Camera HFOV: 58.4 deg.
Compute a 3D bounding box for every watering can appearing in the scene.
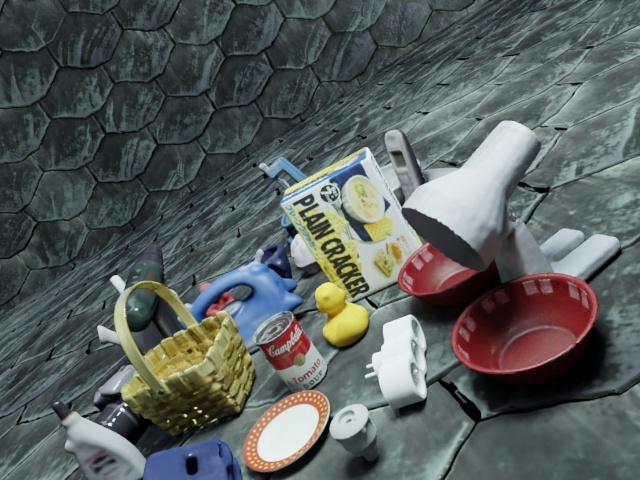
[{"bbox_3d":[-0.385,0.161,1.211,0.100,0.194,0.173,-10,29,46],"label":"watering can"}]

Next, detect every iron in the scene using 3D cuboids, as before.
[{"bbox_3d":[-0.165,0.131,1.031,0.258,0.142,0.118,-32,20,1],"label":"iron"}]

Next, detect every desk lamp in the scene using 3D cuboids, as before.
[{"bbox_3d":[0.226,-0.021,0.698,0.203,0.214,0.117,-37,20,-13],"label":"desk lamp"}]

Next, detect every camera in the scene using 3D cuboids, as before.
[{"bbox_3d":[-0.345,0.290,0.985,0.142,0.101,0.137,-17,25,36],"label":"camera"}]

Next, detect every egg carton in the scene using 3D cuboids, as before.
[{"bbox_3d":[0.011,0.004,1.175,0.150,0.069,0.107,-33,20,-1],"label":"egg carton"}]

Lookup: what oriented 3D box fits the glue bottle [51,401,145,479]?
[{"bbox_3d":[-0.332,0.299,0.836,0.078,0.173,0.037,-34,20,-5],"label":"glue bottle"}]

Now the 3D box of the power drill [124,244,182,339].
[{"bbox_3d":[-0.310,0.134,1.140,0.075,0.209,0.229,-28,20,12],"label":"power drill"}]

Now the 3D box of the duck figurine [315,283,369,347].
[{"bbox_3d":[0.025,0.108,0.884,0.077,0.086,0.104,-31,20,4],"label":"duck figurine"}]

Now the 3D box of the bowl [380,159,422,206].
[{"bbox_3d":[0.149,-0.098,1.203,0.167,0.075,0.167,-28,20,12],"label":"bowl"}]

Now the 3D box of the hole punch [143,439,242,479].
[{"bbox_3d":[-0.155,0.294,0.706,0.101,0.091,0.108,-35,20,-7],"label":"hole punch"}]

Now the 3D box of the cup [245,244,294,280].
[{"bbox_3d":[-0.083,0.069,1.125,0.092,0.095,0.117,-41,22,-23],"label":"cup"}]

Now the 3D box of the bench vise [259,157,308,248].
[{"bbox_3d":[-0.027,-0.110,1.277,0.208,0.220,0.121,-40,21,-21],"label":"bench vise"}]

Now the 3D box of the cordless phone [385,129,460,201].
[{"bbox_3d":[0.187,-0.115,1.021,0.094,0.185,0.147,-42,22,-25],"label":"cordless phone"}]

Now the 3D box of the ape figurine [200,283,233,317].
[{"bbox_3d":[-0.216,0.129,1.185,0.076,0.092,0.078,-13,28,43],"label":"ape figurine"}]
